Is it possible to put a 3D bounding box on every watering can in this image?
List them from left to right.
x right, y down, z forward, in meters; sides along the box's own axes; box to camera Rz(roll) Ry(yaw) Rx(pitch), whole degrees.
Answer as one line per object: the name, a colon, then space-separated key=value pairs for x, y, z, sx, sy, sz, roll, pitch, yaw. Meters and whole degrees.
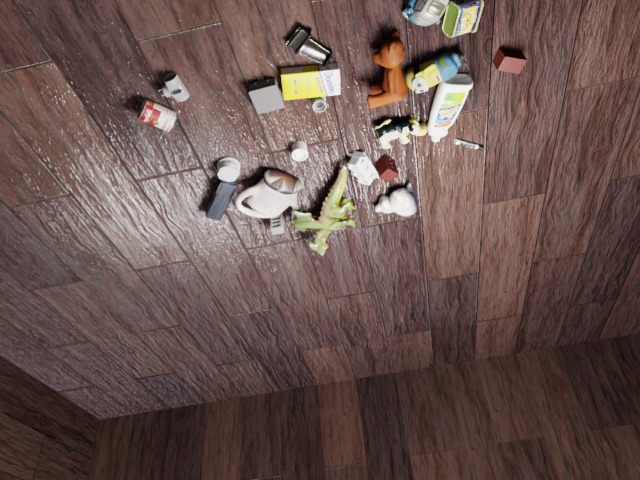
watering can: x=-0.141 y=-0.154 z=1.906 sx=0.347 sy=0.106 sz=0.220 roll=6 pitch=140 yaw=-36

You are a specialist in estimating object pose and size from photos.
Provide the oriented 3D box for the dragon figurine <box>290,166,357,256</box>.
dragon figurine: x=0.006 y=-0.097 z=1.935 sx=0.243 sy=0.125 sz=0.400 roll=-16 pitch=134 yaw=-7

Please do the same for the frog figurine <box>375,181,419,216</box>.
frog figurine: x=0.289 y=-0.136 z=1.964 sx=0.159 sy=0.125 sz=0.135 roll=-24 pitch=158 yaw=4
